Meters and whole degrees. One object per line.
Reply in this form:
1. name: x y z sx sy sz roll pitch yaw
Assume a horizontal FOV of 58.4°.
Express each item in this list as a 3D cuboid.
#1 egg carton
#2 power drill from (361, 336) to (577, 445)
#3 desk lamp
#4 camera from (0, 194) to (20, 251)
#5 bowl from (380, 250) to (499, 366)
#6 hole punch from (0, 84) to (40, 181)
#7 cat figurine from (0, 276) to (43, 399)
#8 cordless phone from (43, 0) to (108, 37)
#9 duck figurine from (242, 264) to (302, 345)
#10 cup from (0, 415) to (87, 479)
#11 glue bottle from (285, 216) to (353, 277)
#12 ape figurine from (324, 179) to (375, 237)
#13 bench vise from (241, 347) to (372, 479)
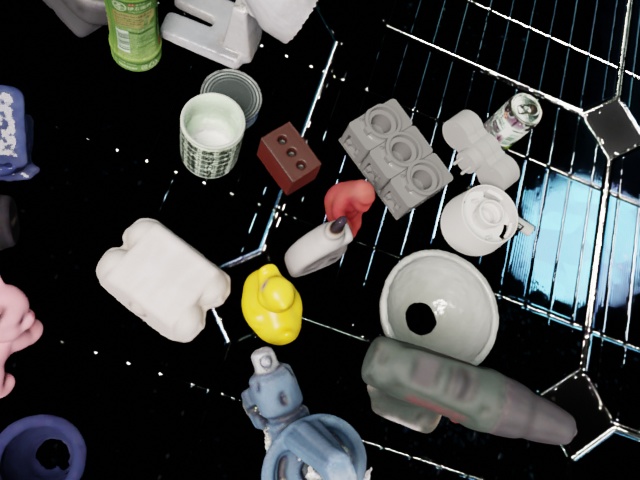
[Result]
1. egg carton: -0.191 0.049 0.702 0.150 0.069 0.107 37 68 -1
2. power drill: 0.146 0.183 0.675 0.230 0.208 0.076 23 69 -7
3. desk lamp: -0.104 -0.326 0.763 0.203 0.213 0.118 20 69 -8
4. camera: -0.419 -0.005 0.641 0.137 0.100 0.143 -4 74 -16
5. bowl: 0.150 0.102 0.773 0.168 0.074 0.167 4 72 -13
6. hole punch: -0.403 -0.128 0.689 0.109 0.091 0.101 -2 74 -15
7. cat figurine: -0.353 0.101 0.617 0.067 0.117 0.128 21 69 -7
8. cordless phone: -0.320 -0.370 0.734 0.147 0.185 0.094 42 68 1
9. duck figurine: -0.055 0.078 0.720 0.078 0.086 0.104 -17 78 -19
10. cup: -0.284 0.244 0.604 0.092 0.095 0.118 -25 81 -20
11. glue bottle: 0.007 0.003 0.713 0.078 0.173 0.037 -19 79 -19
12. ape figurine: 0.047 -0.053 0.784 0.078 0.092 0.076 -31 83 -21
13. bench vise: -0.026 0.220 0.612 0.122 0.219 0.207 -42 87 -22
